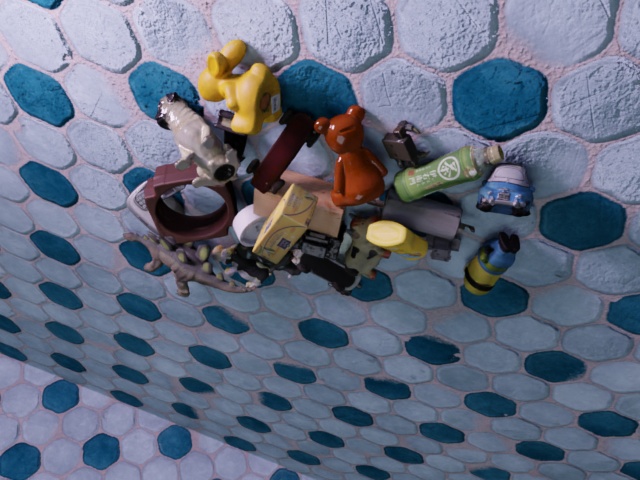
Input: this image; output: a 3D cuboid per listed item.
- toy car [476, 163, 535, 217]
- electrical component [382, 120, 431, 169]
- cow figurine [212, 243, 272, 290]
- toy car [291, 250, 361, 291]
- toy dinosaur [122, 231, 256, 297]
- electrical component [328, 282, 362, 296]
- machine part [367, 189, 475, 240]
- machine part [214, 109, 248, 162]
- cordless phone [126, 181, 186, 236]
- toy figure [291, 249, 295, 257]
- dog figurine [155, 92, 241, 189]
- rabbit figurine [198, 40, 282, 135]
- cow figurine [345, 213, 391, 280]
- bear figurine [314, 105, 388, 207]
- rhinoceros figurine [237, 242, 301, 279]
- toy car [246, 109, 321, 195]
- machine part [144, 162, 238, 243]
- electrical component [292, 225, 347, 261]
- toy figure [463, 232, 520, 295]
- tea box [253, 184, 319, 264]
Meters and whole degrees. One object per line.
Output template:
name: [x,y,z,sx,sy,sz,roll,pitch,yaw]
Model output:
toy car: [0.365,-0.100,1.057,0.109,0.161,0.102,10,96,21]
electrical component: [0.173,-0.191,1.088,0.078,0.045,0.102,15,148,53]
cow figurine: [-0.221,0.065,1.517,0.167,0.068,0.098,37,137,-20]
toy car: [0.019,0.069,1.387,0.201,0.056,0.073,30,110,-25]
toy dinosaur: [-0.376,0.066,1.520,0.472,0.105,0.198,24,139,15]
electrical component: [0.069,0.121,1.465,0.094,0.063,0.021,26,140,-9]
machine part: [0.223,-0.057,1.191,0.243,0.079,0.079,15,140,5]
machine part: [-0.194,-0.227,1.200,0.084,0.039,0.138,10,138,-1]
cordless phone: [-0.393,-0.101,1.393,0.184,0.089,0.146,-20,126,30]
toy figure: [-0.065,0.009,1.399,0.058,0.064,0.154,-34,117,13]
dog figurine: [-0.264,-0.220,1.173,0.121,0.191,0.172,-32,147,2]
rabbit figurine: [-0.175,-0.299,1.055,0.173,0.122,0.162,22,141,27]
cow figurine: [0.111,0.007,1.309,0.127,0.085,0.194,16,141,-6]
bear figurine: [0.059,-0.171,1.117,0.195,0.120,0.132,65,171,-11]
rhinoceros figurine: [-0.135,0.044,1.455,0.190,0.073,0.112,20,139,1]
toy car: [-0.080,-0.185,1.151,0.089,0.053,0.202,36,118,-4]
machine part: [-0.309,-0.094,1.312,0.201,0.087,0.201,-9,137,0]
electrical component: [-0.003,-0.004,1.294,0.115,0.134,0.058,15,115,7]
toy figure: [0.391,0.057,1.241,0.082,0.089,0.180,28,143,1]
tea box: [-0.078,-0.033,1.184,0.068,0.098,0.169,29,138,-13]
